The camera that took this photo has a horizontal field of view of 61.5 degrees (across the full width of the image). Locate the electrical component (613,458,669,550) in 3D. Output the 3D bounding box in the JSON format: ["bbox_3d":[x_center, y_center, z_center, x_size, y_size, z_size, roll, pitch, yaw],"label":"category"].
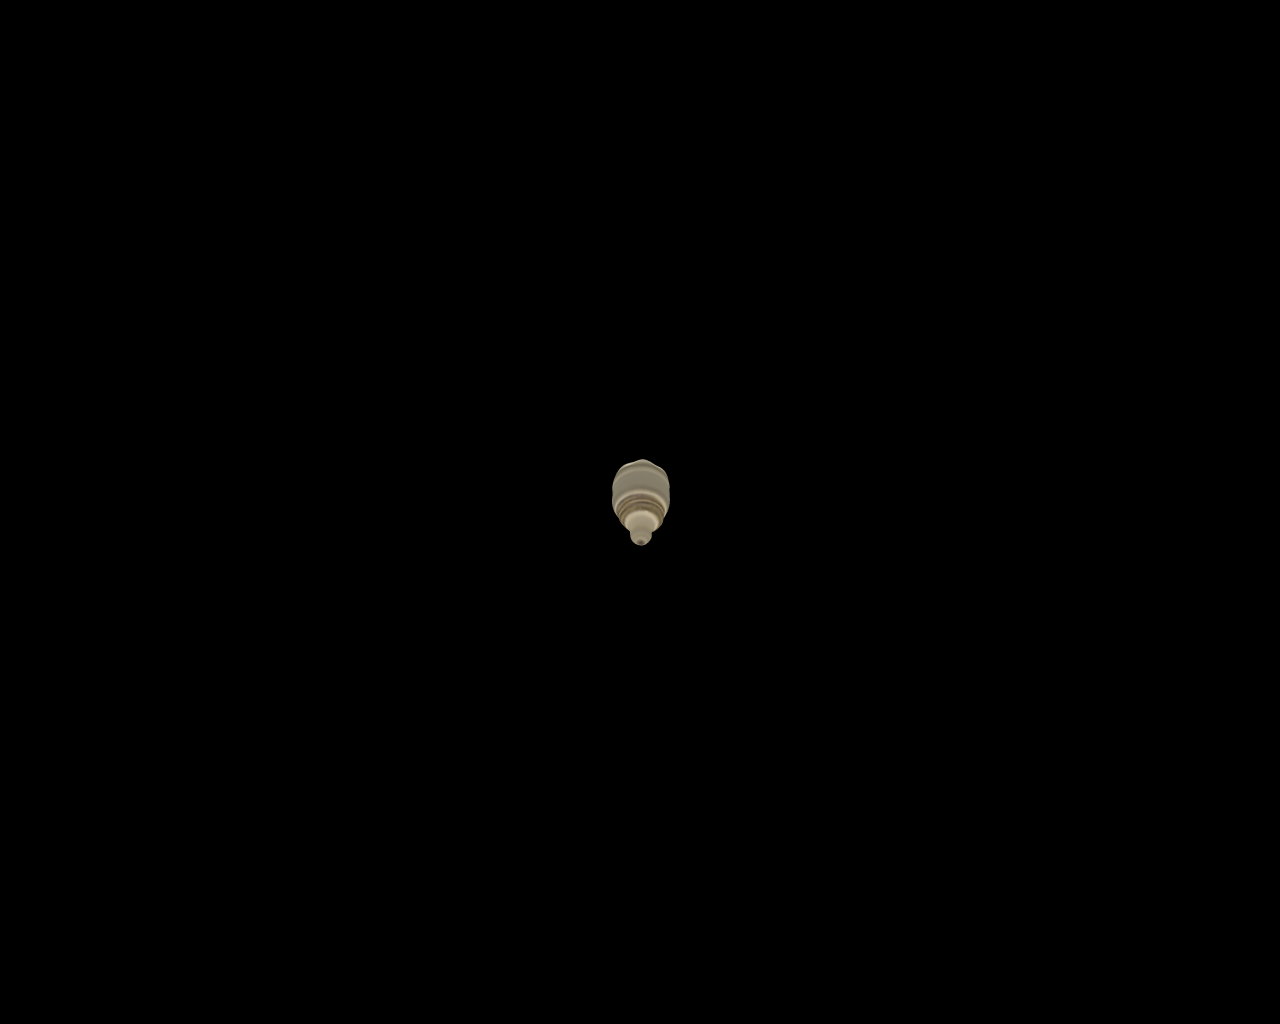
[{"bbox_3d":[0.001,-0.003,0.650,0.035,0.035,0.061,0,44,0],"label":"electrical component"}]
